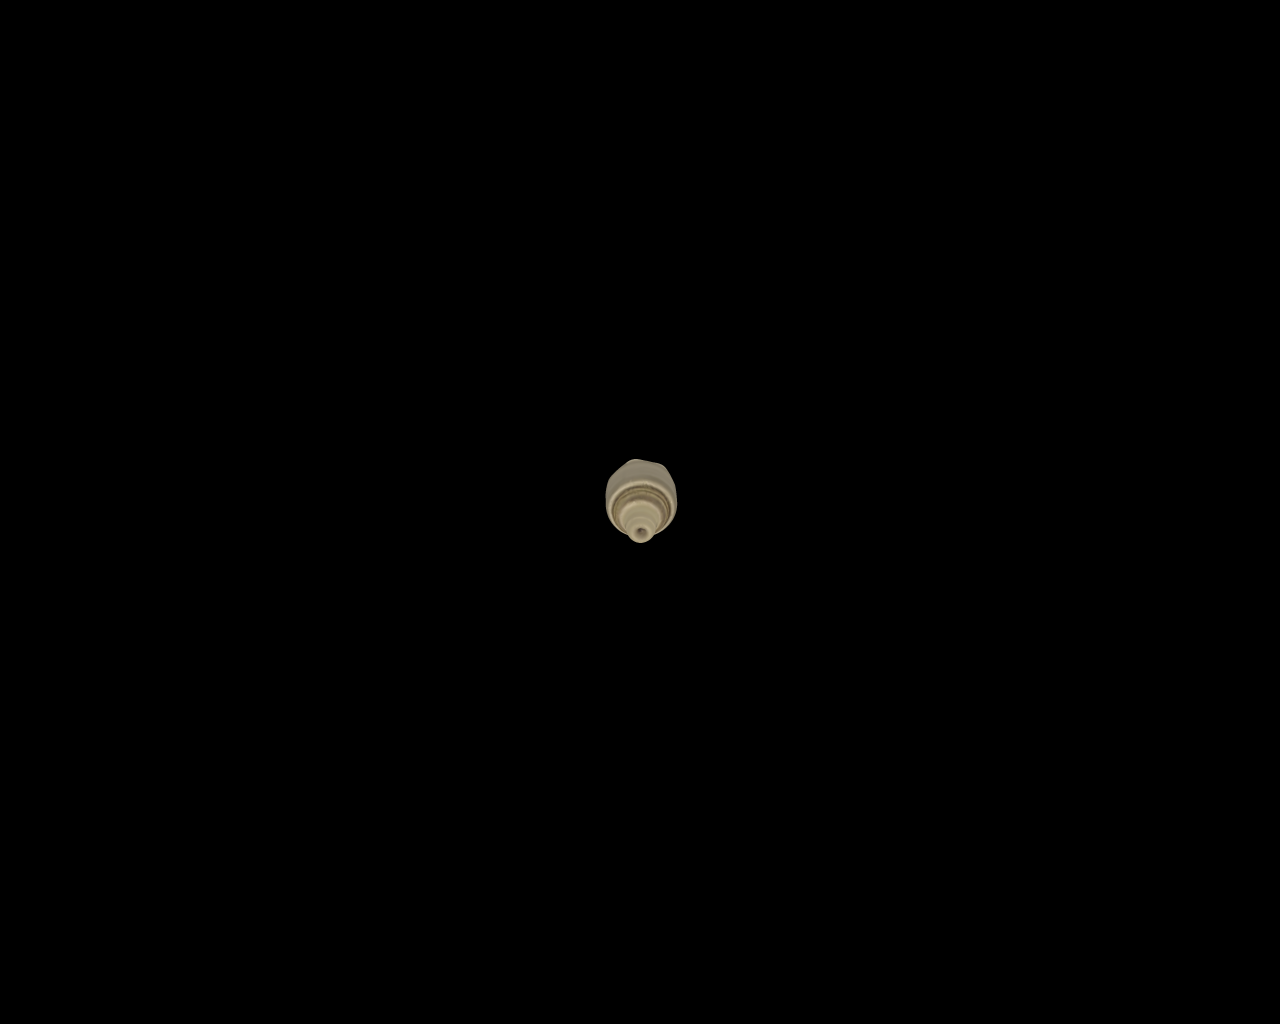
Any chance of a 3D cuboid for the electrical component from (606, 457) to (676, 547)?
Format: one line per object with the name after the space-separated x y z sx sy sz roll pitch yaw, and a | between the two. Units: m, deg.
0.001 -0.003 0.650 0.043 0.043 0.062 0 30 0 | electrical component
